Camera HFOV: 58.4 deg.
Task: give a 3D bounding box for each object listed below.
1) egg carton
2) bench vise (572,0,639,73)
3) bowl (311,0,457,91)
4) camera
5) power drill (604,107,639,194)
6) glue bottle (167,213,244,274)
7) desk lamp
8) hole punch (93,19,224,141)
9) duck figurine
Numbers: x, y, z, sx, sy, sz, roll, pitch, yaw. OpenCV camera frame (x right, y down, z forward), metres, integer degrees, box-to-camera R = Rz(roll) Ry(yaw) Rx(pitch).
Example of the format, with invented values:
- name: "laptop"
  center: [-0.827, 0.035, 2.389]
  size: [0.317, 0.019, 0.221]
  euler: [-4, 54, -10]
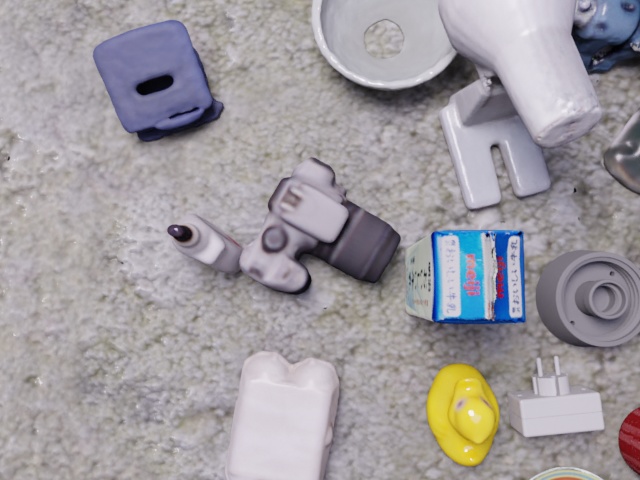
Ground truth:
- name: "egg carton"
  center: [-0.038, 0.195, 0.601]
  size: [0.107, 0.069, 0.150]
  euler: [8, 86, 2]
- name: "bench vise"
  center: [0.353, -0.219, 0.551]
  size: [0.207, 0.220, 0.121]
  euler: [-15, 85, 0]
- name: "bowl"
  center: [0.075, -0.236, 0.631]
  size: [0.167, 0.075, 0.167]
  euler: [0, 85, 1]
- name: "camera"
  center: [0.006, 0.002, 0.600]
  size: [0.137, 0.101, 0.143]
  euler: [29, 87, 3]
- name: "power drill"
  center: [0.366, -0.108, 0.548]
  size: [0.075, 0.208, 0.230]
  euler: [37, 87, 4]
- name: "glue bottle"
  center: [-0.119, 0.000, 0.566]
  size: [0.078, 0.173, 0.037]
  euler: [33, 87, 4]
- name: "desk lamp"
  center: [0.188, -0.150, 0.552]
  size: [0.118, 0.213, 0.203]
  euler: [-16, 85, 0]
- name: "hole punch"
  center: [-0.173, -0.170, 0.622]
  size: [0.108, 0.091, 0.101]
  euler: [-19, 85, 0]
- name: "duck figurine"
  center: [0.154, 0.185, 0.590]
  size: [0.077, 0.086, 0.104]
  euler: [-4, 85, 1]
